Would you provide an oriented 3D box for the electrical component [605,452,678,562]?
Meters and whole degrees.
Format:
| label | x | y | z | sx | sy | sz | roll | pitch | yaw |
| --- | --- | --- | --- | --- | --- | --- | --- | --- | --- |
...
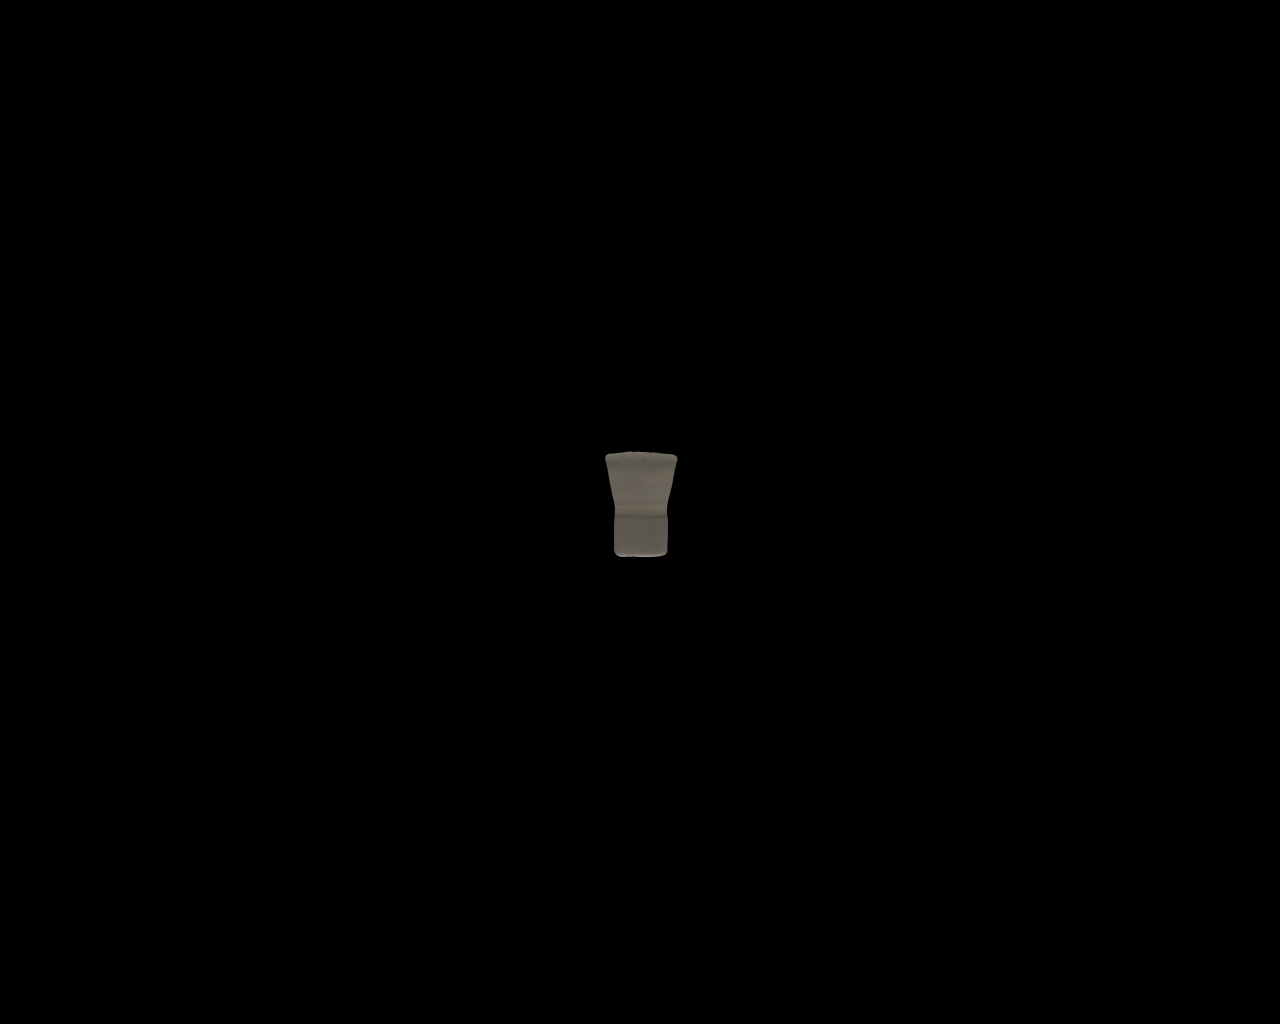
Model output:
| label | x | y | z | sx | sy | sz | roll | pitch | yaw |
| --- | --- | --- | --- | --- | --- | --- | --- | --- | --- |
| electrical component | 0.001 | -0.003 | 0.650 | 0.044 | 0.065 | 0.044 | 0 | 0 | 0 |
